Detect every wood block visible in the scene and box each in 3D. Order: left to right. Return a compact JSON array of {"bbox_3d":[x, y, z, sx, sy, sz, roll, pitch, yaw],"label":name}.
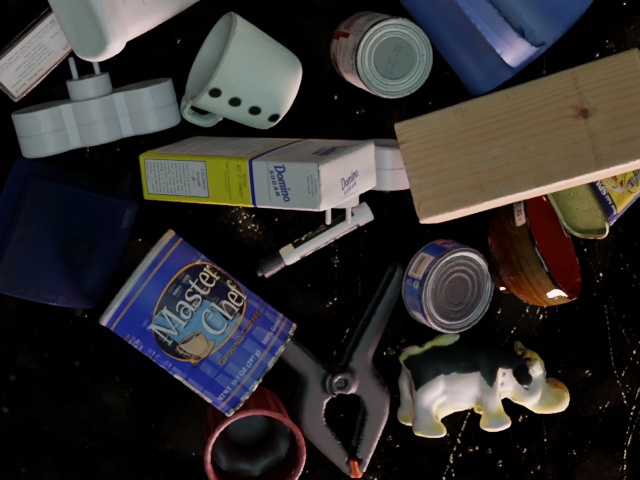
[{"bbox_3d":[0.180,-0.083,0.904,0.206,0.090,0.091,-15,87,22],"label":"wood block"}]

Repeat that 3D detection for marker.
[{"bbox_3d":[-0.007,0.001,0.992,0.121,0.020,0.020,-29,108,-2],"label":"marker"}]

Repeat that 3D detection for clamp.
[{"bbox_3d":[0.025,0.124,1.022,0.164,0.036,0.210,-18,104,-5],"label":"clamp"}]

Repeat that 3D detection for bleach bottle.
[{"bbox_3d":[-0.098,-0.235,0.839,0.250,0.068,0.102,-35,112,-34],"label":"bleach bottle"}]

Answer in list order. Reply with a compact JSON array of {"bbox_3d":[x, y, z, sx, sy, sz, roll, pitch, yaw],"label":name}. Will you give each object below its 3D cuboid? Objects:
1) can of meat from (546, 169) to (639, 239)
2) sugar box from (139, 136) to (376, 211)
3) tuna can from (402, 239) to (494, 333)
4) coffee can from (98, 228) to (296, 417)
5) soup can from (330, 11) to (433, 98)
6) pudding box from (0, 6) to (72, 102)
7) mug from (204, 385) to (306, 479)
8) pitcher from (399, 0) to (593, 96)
[{"bbox_3d":[0.254,-0.067,0.990,0.083,0.058,0.102,-41,110,-23],"label":"can of meat"},{"bbox_3d":[-0.052,-0.057,0.883,0.176,0.093,0.048,8,109,30],"label":"sugar box"},{"bbox_3d":[0.122,0.044,1.007,0.086,0.034,0.086,-8,106,-28],"label":"tuna can"},{"bbox_3d":[-0.106,0.072,0.934,0.140,0.103,0.103,37,96,-4],"label":"coffee can"},{"bbox_3d":[0.051,-0.160,0.916,0.068,0.102,0.068,-3,105,-10],"label":"soup can"},{"bbox_3d":[-0.217,-0.168,0.870,0.113,0.090,0.039,-43,108,3],"label":"pudding box"},{"bbox_3d":[-0.069,0.196,1.000,0.093,0.081,0.117,13,102,-14],"label":"mug"},{"bbox_3d":[0.102,-0.245,0.875,0.242,0.149,0.145,47,70,-11],"label":"pitcher"}]
